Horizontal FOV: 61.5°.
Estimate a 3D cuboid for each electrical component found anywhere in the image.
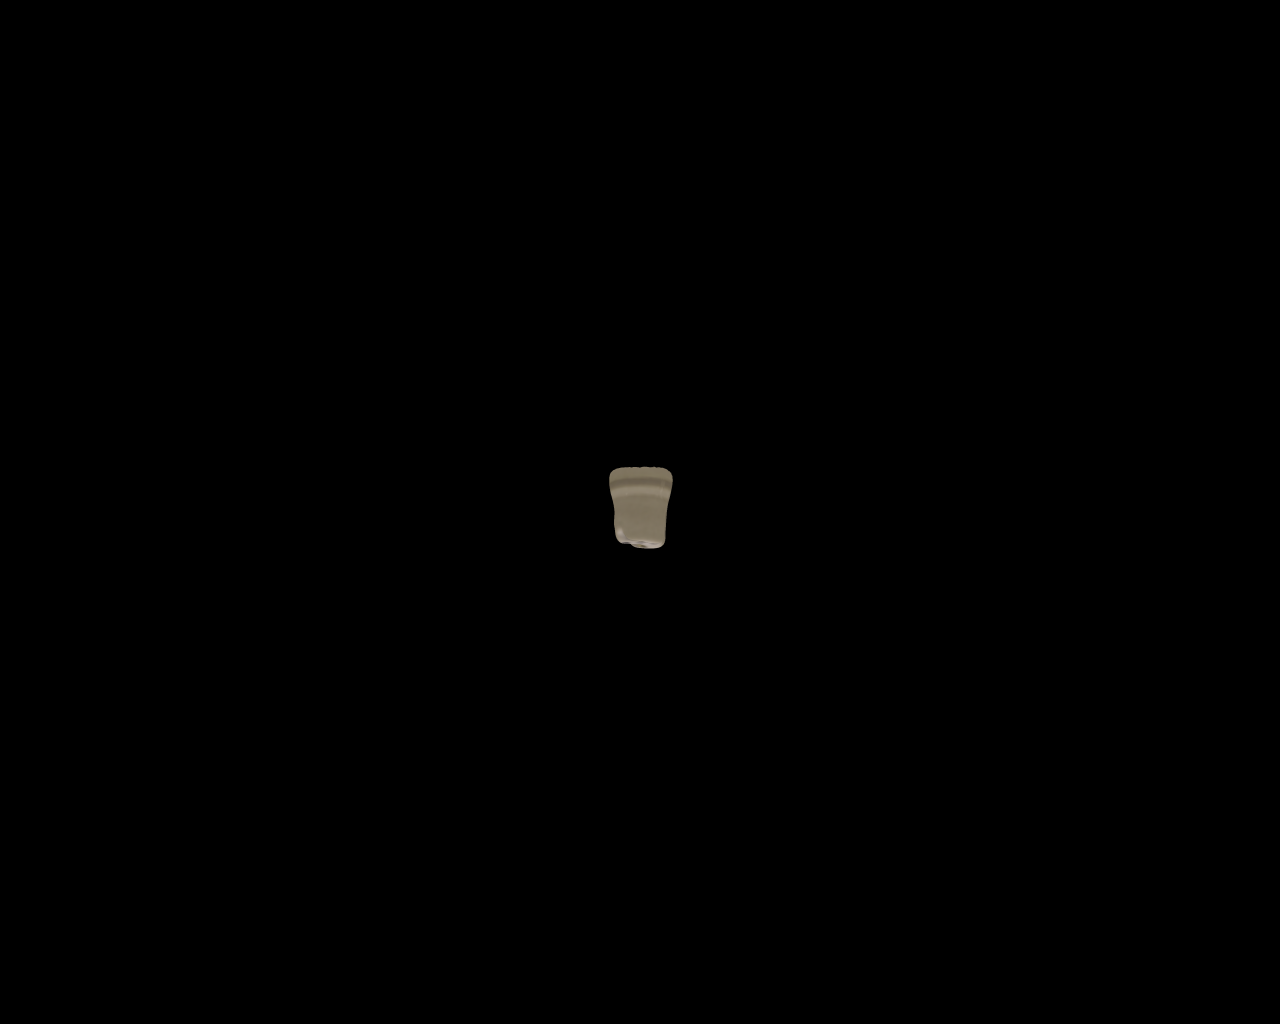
[{"bbox_3d":[0.001,-0.003,0.650,0.040,0.046,0.040,0,-11,0],"label":"electrical component"}]
